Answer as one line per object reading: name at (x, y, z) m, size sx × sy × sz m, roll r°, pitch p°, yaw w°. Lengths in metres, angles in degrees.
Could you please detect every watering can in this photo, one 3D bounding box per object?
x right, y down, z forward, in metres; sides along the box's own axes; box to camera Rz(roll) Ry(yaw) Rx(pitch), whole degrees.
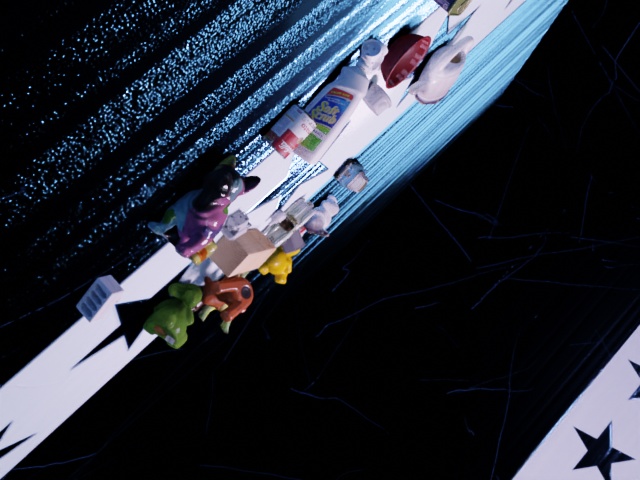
watering can at (0.354, -0.502, 1.599) m, size 0.352 × 0.104 × 0.220 m, roll -44°, pitch 171°, yaw -22°

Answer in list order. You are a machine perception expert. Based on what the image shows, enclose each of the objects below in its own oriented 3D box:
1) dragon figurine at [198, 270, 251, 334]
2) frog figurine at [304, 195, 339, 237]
dragon figurine at (-0.284, 0.164, 1.715) m, size 0.242 × 0.121 × 0.413 m, roll -55°, pitch -169°, yaw 5°
frog figurine at (0.006, -0.098, 1.946) m, size 0.136 × 0.123 × 0.160 m, roll 27°, pitch 72°, yaw -70°
